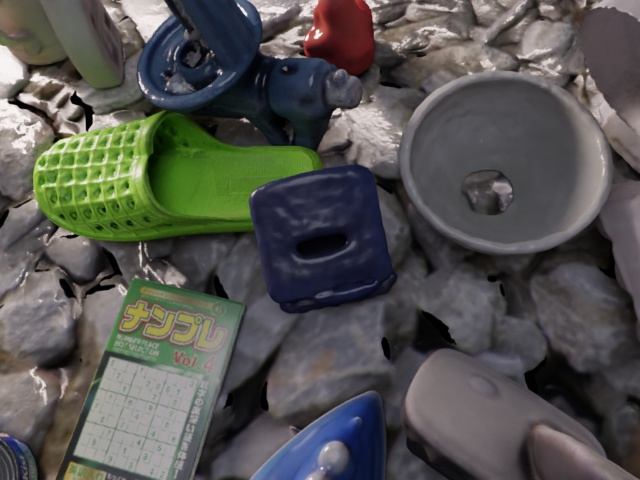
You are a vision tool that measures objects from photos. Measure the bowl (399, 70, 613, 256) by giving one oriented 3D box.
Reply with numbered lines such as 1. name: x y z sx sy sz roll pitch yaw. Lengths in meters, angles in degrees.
1. bowl: 0.150 -0.055 0.488 0.167 0.075 0.167 -1 69 4

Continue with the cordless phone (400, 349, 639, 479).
1. cordless phone: 0.126 0.124 0.363 0.147 0.185 0.094 28 74 14

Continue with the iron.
1. iron: -0.025 0.206 0.368 0.118 0.141 0.258 27 74 14

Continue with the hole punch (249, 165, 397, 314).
1. hole punch: 0.004 0.002 0.470 0.108 0.091 0.101 -13 69 0

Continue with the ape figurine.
1. ape figurine: 0.019 -0.206 0.547 0.078 0.092 0.076 -24 69 -4

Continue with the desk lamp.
1. desk lamp: 0.291 -0.136 0.433 0.203 0.214 0.117 -30 70 -7

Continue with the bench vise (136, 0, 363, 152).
1. bench vise: -0.069 -0.169 0.471 0.207 0.220 0.121 0 69 5

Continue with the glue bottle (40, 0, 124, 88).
1. glue bottle: -0.233 -0.220 0.529 0.037 0.173 0.078 -10 69 1

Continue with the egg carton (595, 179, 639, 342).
1. egg carton: 0.287 0.017 0.453 0.107 0.069 0.150 -11 69 0

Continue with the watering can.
1. watering can: -0.307 -0.274 0.544 0.101 0.194 0.172 -26 69 -5
